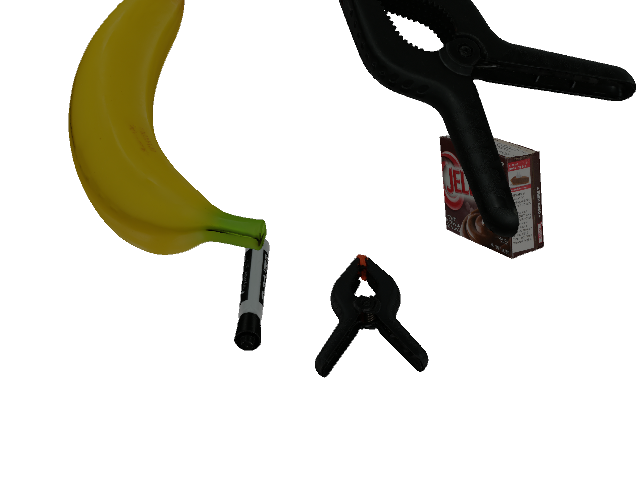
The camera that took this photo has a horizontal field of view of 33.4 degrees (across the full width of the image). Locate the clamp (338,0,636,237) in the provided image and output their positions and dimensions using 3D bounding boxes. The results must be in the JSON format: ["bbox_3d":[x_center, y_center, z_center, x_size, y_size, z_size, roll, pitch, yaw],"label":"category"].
[{"bbox_3d":[0.090,-0.107,0.706,0.210,0.164,0.036,34,-29,5],"label":"clamp"}]

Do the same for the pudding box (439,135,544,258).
[{"bbox_3d":[0.149,-0.043,0.938,0.039,0.090,0.114,-15,20,-22],"label":"pudding box"}]

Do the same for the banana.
[{"bbox_3d":[-0.080,-0.056,0.484,0.069,0.037,0.198,-5,46,-17],"label":"banana"}]

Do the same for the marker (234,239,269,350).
[{"bbox_3d":[-0.050,0.038,0.791,0.020,0.020,0.121,0,35,1],"label":"marker"}]

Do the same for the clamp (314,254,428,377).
[{"bbox_3d":[0.062,0.086,1.189,0.120,0.171,0.039,7,-43,2],"label":"clamp"}]
